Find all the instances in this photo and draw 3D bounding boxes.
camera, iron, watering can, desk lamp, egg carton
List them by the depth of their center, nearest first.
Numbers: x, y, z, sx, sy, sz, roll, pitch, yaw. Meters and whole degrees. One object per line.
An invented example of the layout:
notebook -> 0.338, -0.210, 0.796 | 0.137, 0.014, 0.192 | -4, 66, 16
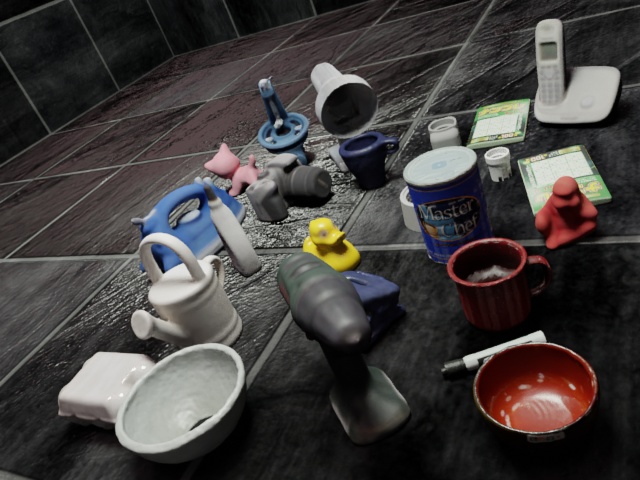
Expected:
egg carton -> -0.284, 0.210, 0.793 | 0.150, 0.069, 0.107 | -5, 34, 29
watering can -> -0.197, 0.077, 0.824 | 0.100, 0.194, 0.173 | -15, 30, 14
iron -> -0.252, -0.046, 1.120 | 0.118, 0.142, 0.259 | 3, 38, 37
camera -> -0.056, -0.113, 1.139 | 0.136, 0.101, 0.143 | 7, 41, 42
desk lamp -> 0.049, -0.252, 1.182 | 0.118, 0.214, 0.203 | -24, 29, -3

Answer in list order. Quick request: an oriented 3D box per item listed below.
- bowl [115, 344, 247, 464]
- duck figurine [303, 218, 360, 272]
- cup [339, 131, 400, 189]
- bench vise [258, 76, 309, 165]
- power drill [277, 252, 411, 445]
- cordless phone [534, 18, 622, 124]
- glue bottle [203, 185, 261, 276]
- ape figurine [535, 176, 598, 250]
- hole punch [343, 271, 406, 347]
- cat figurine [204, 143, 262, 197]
bowl -> -0.157, 0.210, 0.700 | 0.167, 0.075, 0.167 | -17, 30, 10
duck figurine -> 0.008, 0.003, 0.918 | 0.104, 0.086, 0.078 | 12, 44, 45
cup -> 0.104, -0.150, 1.096 | 0.117, 0.095, 0.092 | -7, 33, 26
bench vise -> -0.105, -0.272, 1.313 | 0.121, 0.220, 0.206 | -31, 30, -14
power drill -> 0.024, 0.111, 0.604 | 0.076, 0.209, 0.229 | -28, 30, -9
cordless phone -> 0.450, -0.300, 1.016 | 0.147, 0.185, 0.094 | 10, 43, 44
glue bottle -> -0.159, -0.021, 0.983 | 0.037, 0.173, 0.077 | -34, 31, -19
ape figurine -> 0.330, -0.043, 0.769 | 0.077, 0.092, 0.076 | 8, 41, 42
hole punch -> 0.045, 0.076, 0.768 | 0.101, 0.091, 0.108 | -40, 34, -28
cat figurine -> -0.190, -0.162, 1.295 | 0.127, 0.118, 0.067 | -3, 35, 30
